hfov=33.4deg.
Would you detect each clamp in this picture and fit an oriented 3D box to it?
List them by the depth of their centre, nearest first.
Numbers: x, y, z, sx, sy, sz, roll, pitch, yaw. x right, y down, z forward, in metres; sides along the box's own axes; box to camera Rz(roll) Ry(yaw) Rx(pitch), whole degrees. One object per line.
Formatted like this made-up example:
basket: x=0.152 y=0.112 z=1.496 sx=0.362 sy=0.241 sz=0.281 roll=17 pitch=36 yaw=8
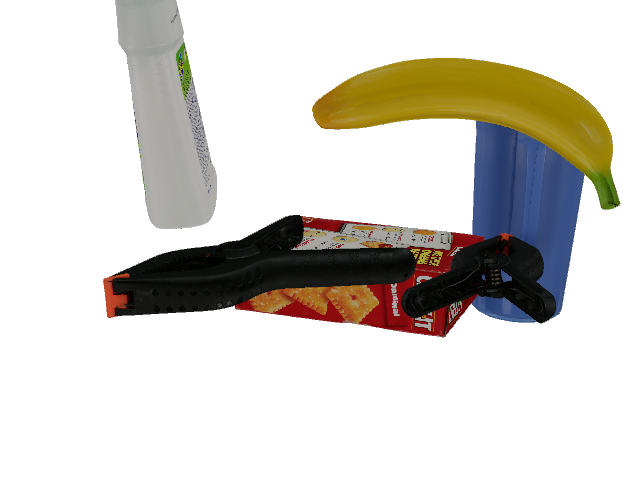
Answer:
clamp: x=-0.049 y=0.021 z=0.758 sx=0.209 sy=0.036 sz=0.165 roll=-14 pitch=17 yaw=-37
clamp: x=0.152 y=0.031 z=0.888 sx=0.120 sy=0.039 sz=0.171 roll=10 pitch=23 yaw=25

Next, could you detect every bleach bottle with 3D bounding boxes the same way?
bleach bottle: x=-0.141 y=-0.136 z=0.957 sx=0.068 sy=0.251 sz=0.102 roll=-6 pitch=38 yaw=-1

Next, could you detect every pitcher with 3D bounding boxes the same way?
pitcher: x=0.235 y=-0.030 z=1.234 sx=0.149 sy=0.243 sz=0.145 roll=-6 pitch=17 yaw=-32

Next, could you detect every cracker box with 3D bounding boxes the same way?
cracker box: x=0.042 y=0.033 z=1.071 sx=0.214 sy=0.072 sz=0.164 roll=7 pitch=15 yaw=19

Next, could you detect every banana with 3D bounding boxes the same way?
banana: x=0.097 y=-0.079 z=0.657 sx=0.198 sy=0.069 sz=0.037 roll=16 pitch=-18 yaw=4
